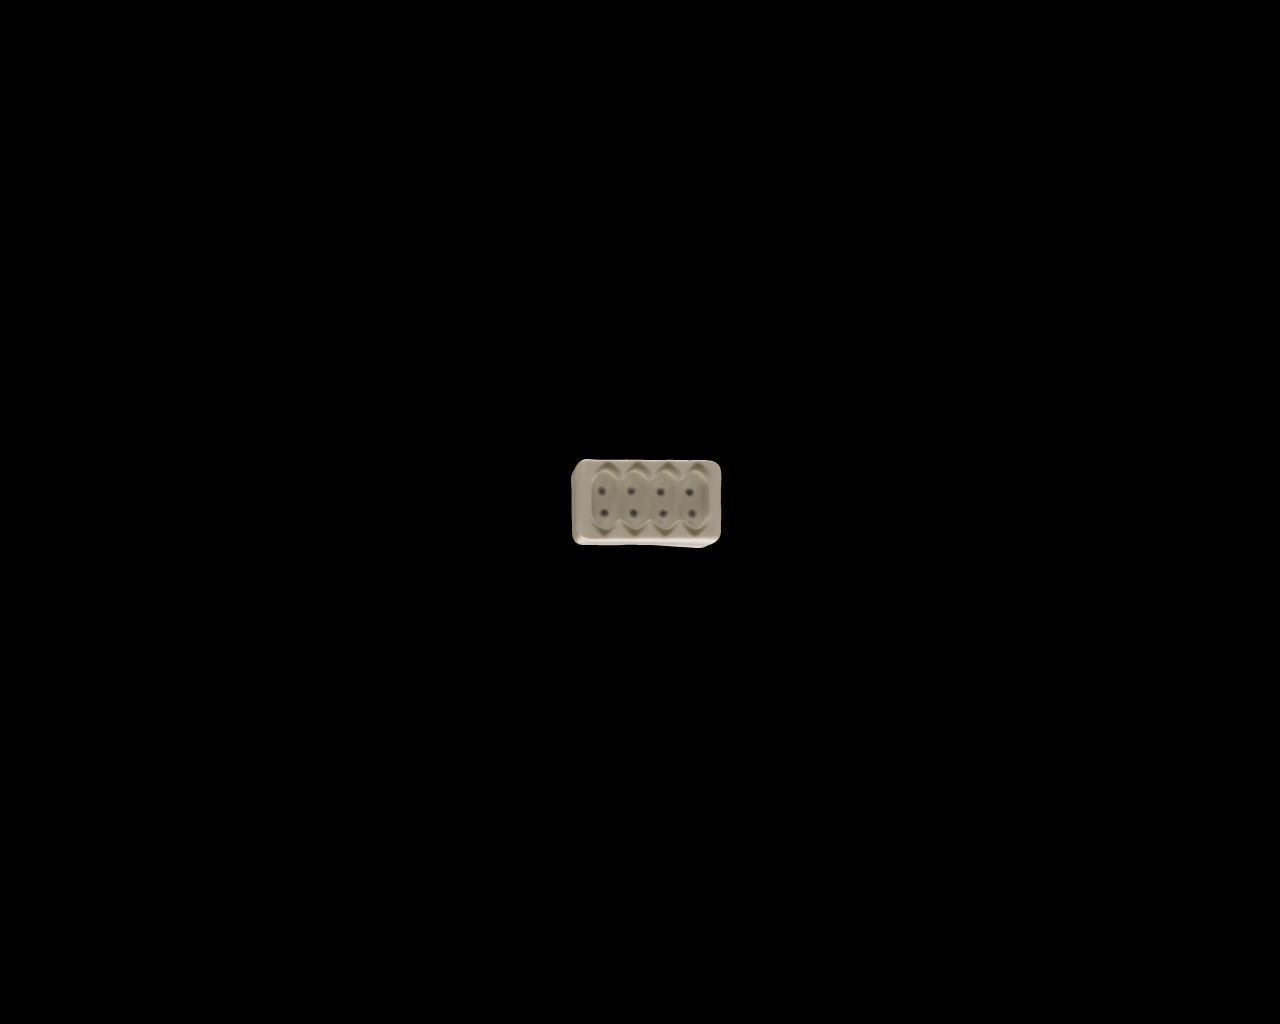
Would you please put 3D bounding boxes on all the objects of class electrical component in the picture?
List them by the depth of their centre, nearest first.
[{"bbox_3d":[0.001,-0.003,0.650,0.083,0.047,0.075,1,-7,-9],"label":"electrical component"}]
